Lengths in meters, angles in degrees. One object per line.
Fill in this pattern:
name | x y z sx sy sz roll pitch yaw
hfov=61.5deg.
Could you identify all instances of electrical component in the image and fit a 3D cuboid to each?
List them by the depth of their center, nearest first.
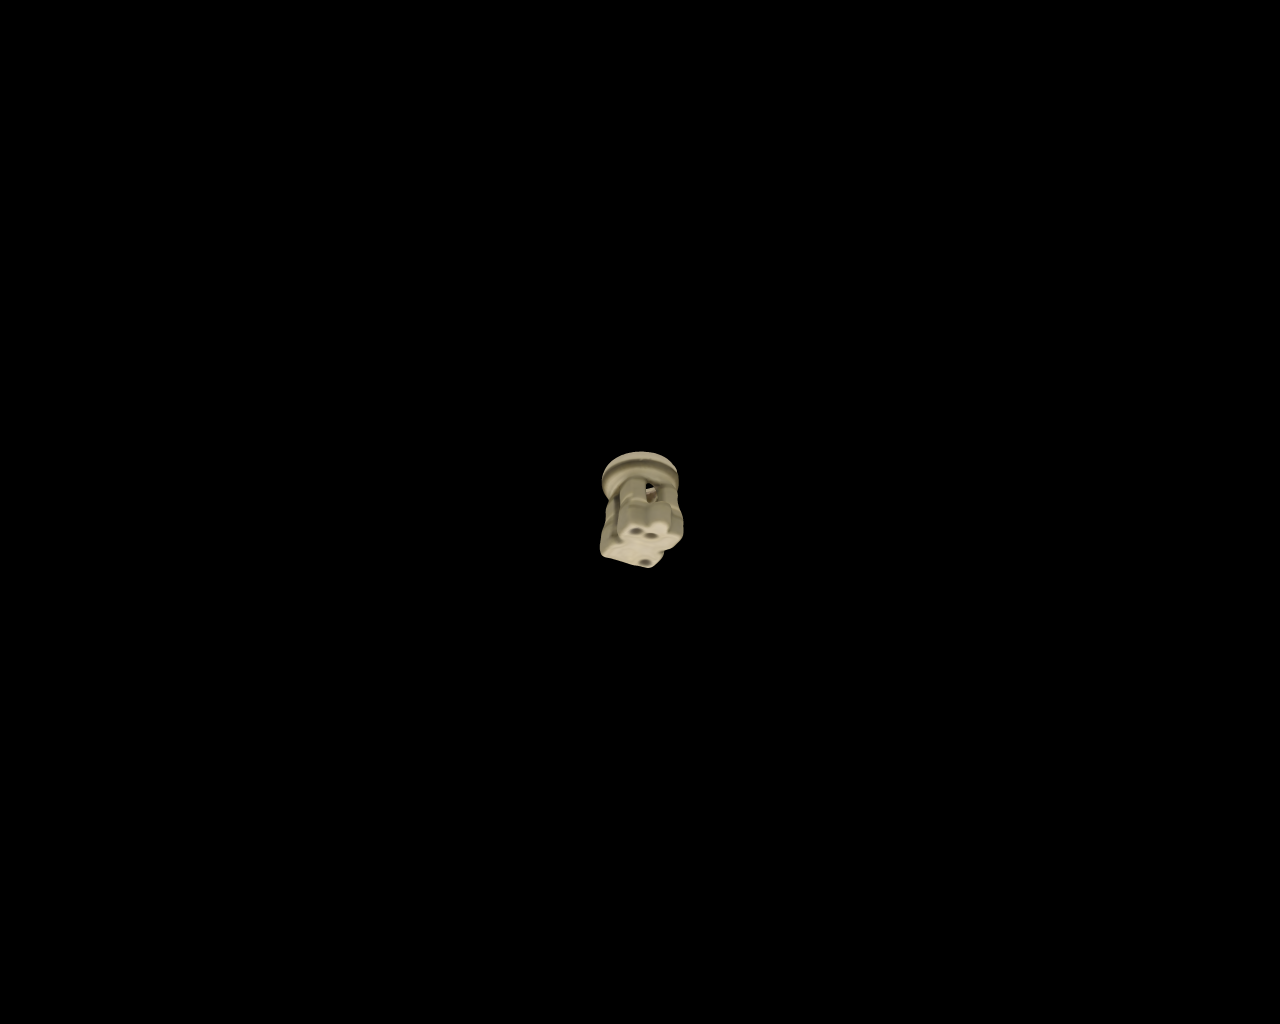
electrical component | 0.001 -0.003 0.650 0.048 0.055 0.066 16 -37 -22
